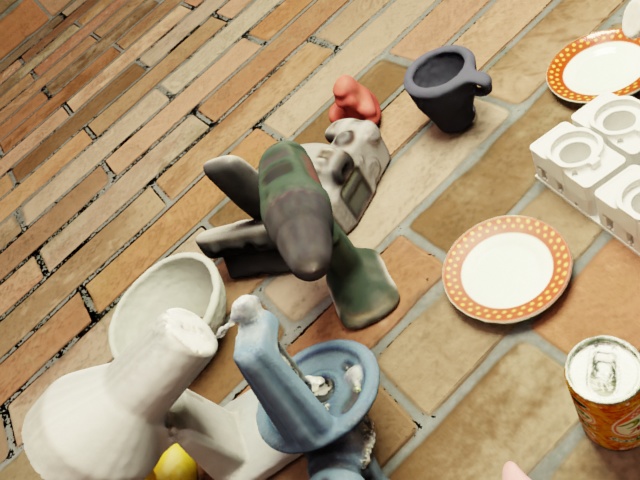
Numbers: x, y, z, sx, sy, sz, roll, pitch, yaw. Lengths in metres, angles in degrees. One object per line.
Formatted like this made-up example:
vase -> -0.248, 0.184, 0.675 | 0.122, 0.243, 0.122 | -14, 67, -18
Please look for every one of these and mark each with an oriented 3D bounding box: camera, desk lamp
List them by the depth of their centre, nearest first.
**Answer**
desk lamp -> -0.130, 0.162, 0.548 | 0.203, 0.214, 0.117 | -35, 44, 3
camera -> 0.000, -0.096, 0.760 | 0.136, 0.101, 0.143 | 11, 61, 38

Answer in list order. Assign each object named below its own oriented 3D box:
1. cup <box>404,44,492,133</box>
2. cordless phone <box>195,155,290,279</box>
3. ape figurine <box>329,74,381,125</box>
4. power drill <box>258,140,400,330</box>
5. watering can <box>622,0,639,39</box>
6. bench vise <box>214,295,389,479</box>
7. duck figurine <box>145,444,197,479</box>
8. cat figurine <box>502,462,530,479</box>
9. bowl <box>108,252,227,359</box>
cup -> 0.173, -0.181, 0.725 | 0.117, 0.095, 0.092 | 23, 70, 42
cordless phone -> -0.106, -0.038, 0.719 | 0.147, 0.186, 0.094 | -13, 49, 24
ape figurine -> 0.046, -0.196, 0.819 | 0.077, 0.092, 0.076 | 27, 72, 43
power drill -> 0.005, 0.002, 0.597 | 0.075, 0.209, 0.229 | -31, 44, 7
watering can -> 0.394, -0.241, 0.561 | 0.173, 0.195, 0.100 | -38, 44, 0
bench vise -> 0.002, 0.148, 0.470 | 0.121, 0.220, 0.207 | -35, 44, 3
duck figurine -> -0.181, 0.251, 0.599 | 0.077, 0.086, 0.104 | -10, 50, 26
cat figurine -> 0.153, 0.224, 0.385 | 0.067, 0.118, 0.128 | -7, 52, 28
bowl -> -0.179, 0.102, 0.729 | 0.167, 0.075, 0.167 | -17, 47, 20
